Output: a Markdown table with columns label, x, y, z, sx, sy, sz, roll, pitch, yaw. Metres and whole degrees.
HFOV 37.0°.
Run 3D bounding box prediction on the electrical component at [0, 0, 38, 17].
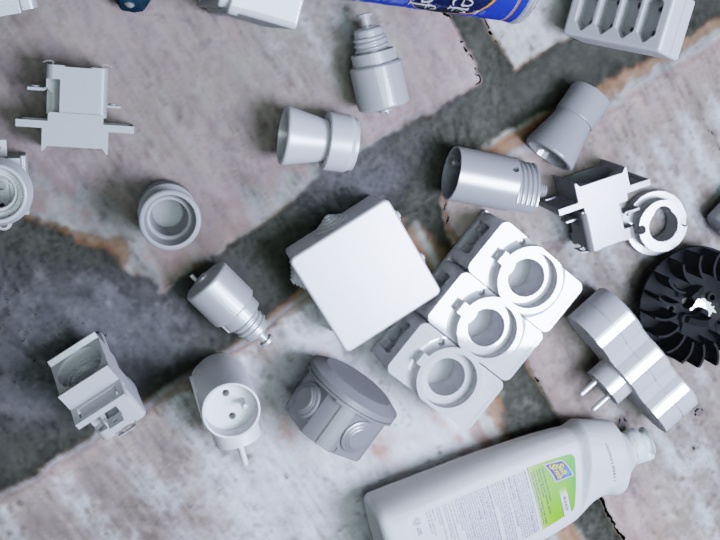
| label | x | y | z | sx | sy | sz | roll | pitch | yaw |
| --- | --- | --- | --- | --- | --- | --- | --- | --- | --- |
| electrical component | -0.260 | -0.202 | 0.735 | 0.066 | 0.048 | 0.055 | -13 | 113 | -10 |

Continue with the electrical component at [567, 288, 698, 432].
| label | x | y | z | sx | sy | sz | roll | pitch | yaw |
| --- | --- | --- | --- | --- | --- | --- | --- | --- | --- |
| electrical component | 0.219 | 0.088 | 0.911 | 0.074 | 0.052 | 0.138 | -42 | 108 | -2 |

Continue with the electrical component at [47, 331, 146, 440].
| label | x | y | z | sx | sy | sz | roll | pitch | yaw |
| --- | --- | --- | --- | --- | --- | --- | --- | --- | --- |
| electrical component | -0.195 | 0.089 | 0.805 | 0.042 | 0.081 | 0.063 | -32 | 130 | -4 |

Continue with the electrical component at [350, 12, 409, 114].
| label | x | y | z | sx | sy | sz | roll | pitch | yaw |
| --- | --- | --- | --- | --- | --- | --- | --- | --- | --- |
| electrical component | 0.012 | -0.154 | 0.812 | 0.040 | 0.040 | 0.078 | -16 | 106 | -9 |

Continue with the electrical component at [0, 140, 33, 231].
| label | x | y | z | sx | sy | sz | roll | pitch | yaw |
| --- | --- | --- | --- | --- | --- | --- | --- | --- | --- |
| electrical component | -0.256 | -0.058 | 0.763 | 0.048 | 0.055 | 0.066 | -2 | 103 | -13 |

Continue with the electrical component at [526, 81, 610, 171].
| label | x | y | z | sx | sy | sz | roll | pitch | yaw |
| --- | --- | --- | --- | --- | --- | --- | --- | --- | --- |
| electrical component | 0.169 | -0.118 | 0.859 | 0.044 | 0.044 | 0.065 | 36 | 88 | -18 |

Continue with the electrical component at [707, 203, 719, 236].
| label | x | y | z | sx | sy | sz | roll | pitch | yaw |
| --- | --- | --- | --- | --- | --- | --- | --- | --- | --- |
| electrical component | 0.331 | -0.055 | 0.912 | 0.040 | 0.040 | 0.078 | 43 | 90 | -18 |

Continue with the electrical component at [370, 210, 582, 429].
| label | x | y | z | sx | sy | sz | roll | pitch | yaw |
| --- | --- | --- | --- | --- | --- | --- | --- | --- | --- |
| electrical component | 0.094 | 0.040 | 0.866 | 0.089 | 0.062 | 0.150 | 38 | 92 | -18 |

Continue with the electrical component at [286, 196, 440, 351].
| label | x | y | z | sx | sy | sz | roll | pitch | yaw |
| --- | --- | --- | --- | --- | --- | --- | --- | --- | --- |
| electrical component | 0.000 | 0.000 | 0.841 | 0.100 | 0.048 | 0.099 | -33 | 108 | -4 |

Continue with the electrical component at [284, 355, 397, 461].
| label | x | y | z | sx | sy | sz | roll | pitch | yaw |
| --- | --- | --- | --- | --- | --- | --- | --- | --- | --- |
| electrical component | -0.015 | 0.108 | 0.846 | 0.080 | 0.080 | 0.051 | 33 | 99 | -18 |

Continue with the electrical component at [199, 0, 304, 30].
| label | x | y | z | sx | sy | sz | roll | pitch | yaw |
| --- | --- | --- | --- | --- | --- | --- | --- | --- | --- |
| electrical component | -0.066 | -0.225 | 0.742 | 0.056 | 0.109 | 0.108 | 12 | 99 | -18 |

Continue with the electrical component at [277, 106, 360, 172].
| label | x | y | z | sx | sy | sz | roll | pitch | yaw |
| --- | --- | --- | --- | --- | --- | --- | --- | --- | --- |
| electrical component | -0.032 | -0.098 | 0.813 | 0.055 | 0.045 | 0.045 | 6 | 101 | -15 |

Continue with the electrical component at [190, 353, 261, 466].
| label | x | y | z | sx | sy | sz | roll | pitch | yaw |
| --- | --- | --- | --- | --- | --- | --- | --- | --- | --- |
| electrical component | -0.099 | 0.112 | 0.827 | 0.044 | 0.077 | 0.079 | -16 | 106 | -10 |

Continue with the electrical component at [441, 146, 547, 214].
| label | x | y | z | sx | sy | sz | roll | pitch | yaw |
| --- | --- | --- | --- | --- | --- | --- | --- | --- | --- |
| electrical component | 0.110 | -0.070 | 0.854 | 0.081 | 0.043 | 0.043 | 9 | 100 | -15 |

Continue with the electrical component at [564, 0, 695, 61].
| label | x | y | z | sx | sy | sz | roll | pitch | yaw |
| --- | --- | --- | --- | --- | --- | --- | --- | --- | --- |
| electrical component | 0.217 | -0.193 | 0.841 | 0.076 | 0.083 | 0.047 | 3 | 105 | -53 |

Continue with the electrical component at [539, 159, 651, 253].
| label | x | y | z | sx | sy | sz | roll | pitch | yaw |
| --- | --- | --- | --- | --- | --- | --- | --- | --- | --- |
| electrical component | 0.194 | -0.051 | 0.879 | 0.081 | 0.042 | 0.063 | -18 | 107 | -8 |

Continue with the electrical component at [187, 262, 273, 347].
| label | x | y | z | sx | sy | sz | roll | pitch | yaw |
| --- | --- | --- | --- | --- | --- | --- | --- | --- | --- |
| electrical component | -0.098 | 0.029 | 0.828 | 0.040 | 0.040 | 0.078 | -44 | 109 | -1 |

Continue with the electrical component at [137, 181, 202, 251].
| label | x | y | z | sx | sy | sz | roll | pitch | yaw |
| --- | --- | --- | --- | --- | --- | --- | --- | --- | --- |
| electrical component | -0.142 | -0.041 | 0.794 | 0.045 | 0.055 | 0.045 | -3 | 103 | -13 |

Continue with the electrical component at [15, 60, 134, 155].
| label | x | y | z | sx | sy | sz | roll | pitch | yaw |
| --- | --- | --- | --- | --- | --- | --- | --- | --- | --- |
| electrical component | -0.203 | -0.116 | 0.769 | 0.081 | 0.042 | 0.063 | 2 | 100 | -15 |
